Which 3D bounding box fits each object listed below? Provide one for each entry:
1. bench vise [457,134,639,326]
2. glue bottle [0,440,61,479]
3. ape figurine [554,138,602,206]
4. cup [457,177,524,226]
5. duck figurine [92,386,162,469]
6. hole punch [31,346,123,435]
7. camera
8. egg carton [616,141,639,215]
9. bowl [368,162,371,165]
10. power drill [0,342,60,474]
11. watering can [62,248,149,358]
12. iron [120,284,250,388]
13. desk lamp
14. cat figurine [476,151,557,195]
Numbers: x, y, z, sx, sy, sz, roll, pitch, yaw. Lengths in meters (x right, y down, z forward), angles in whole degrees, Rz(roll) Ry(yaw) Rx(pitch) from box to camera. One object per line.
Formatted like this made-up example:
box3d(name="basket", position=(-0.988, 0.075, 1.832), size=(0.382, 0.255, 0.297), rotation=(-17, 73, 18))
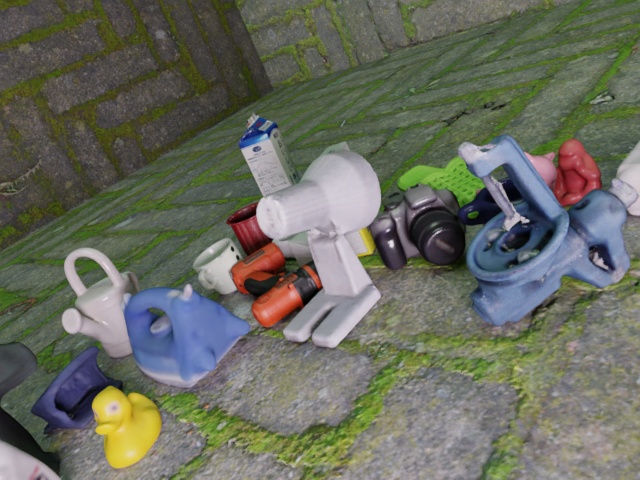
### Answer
box3d(name="bench vise", position=(0.239, -0.034, 0.638), size=(0.208, 0.220, 0.121), rotation=(-32, 23, -18))
box3d(name="glue bottle", position=(-0.334, 0.258, 0.624), size=(0.037, 0.173, 0.078), rotation=(-24, 22, 1))
box3d(name="ape figurine", position=(0.369, -0.103, 0.834), size=(0.076, 0.092, 0.077), rotation=(-34, 24, -22))
box3d(name="cup", position=(0.252, -0.023, 0.769), size=(0.117, 0.095, 0.091), rotation=(-20, 22, 12))
box3d(name="duck figurine", position=(-0.255, 0.225, 0.734), size=(0.077, 0.086, 0.104), rotation=(-21, 22, 8))
box3d(name="hole punch", position=(-0.375, 0.222, 0.858), size=(0.100, 0.091, 0.109), rotation=(-11, 25, 29))
box3d(name="camera", position=(0.150, -0.017, 0.852), size=(0.143, 0.101, 0.136), rotation=(-22, 22, 4))
box3d(name="egg carton", position=(0.457, -0.091, 0.747), size=(0.107, 0.069, 0.150), rotation=(3, 34, 48))
box3d(name="bowl", position=(0.038, -0.094, 1.177), size=(0.167, 0.075, 0.167), rotation=(-21, 22, 9))
box3d(name="power drill", position=(-0.430, 0.246, 0.703), size=(0.075, 0.209, 0.230), rotation=(-8, 27, 35))
box3d(name="watering can", position=(-0.369, 0.103, 0.985), size=(0.101, 0.194, 0.172), rotation=(-24, 22, 2))
box3d(name="iron", position=(-0.236, 0.127, 0.864), size=(0.257, 0.142, 0.119), rotation=(-6, 29, 39))
box3d(name="desk lamp", position=(0.007, 0.003, 0.800), size=(0.117, 0.214, 0.204), rotation=(-2, 31, 43))
box3d(name="cat figurine", position=(0.284, -0.071, 0.813), size=(0.127, 0.118, 0.067), rotation=(-21, 22, 9))
